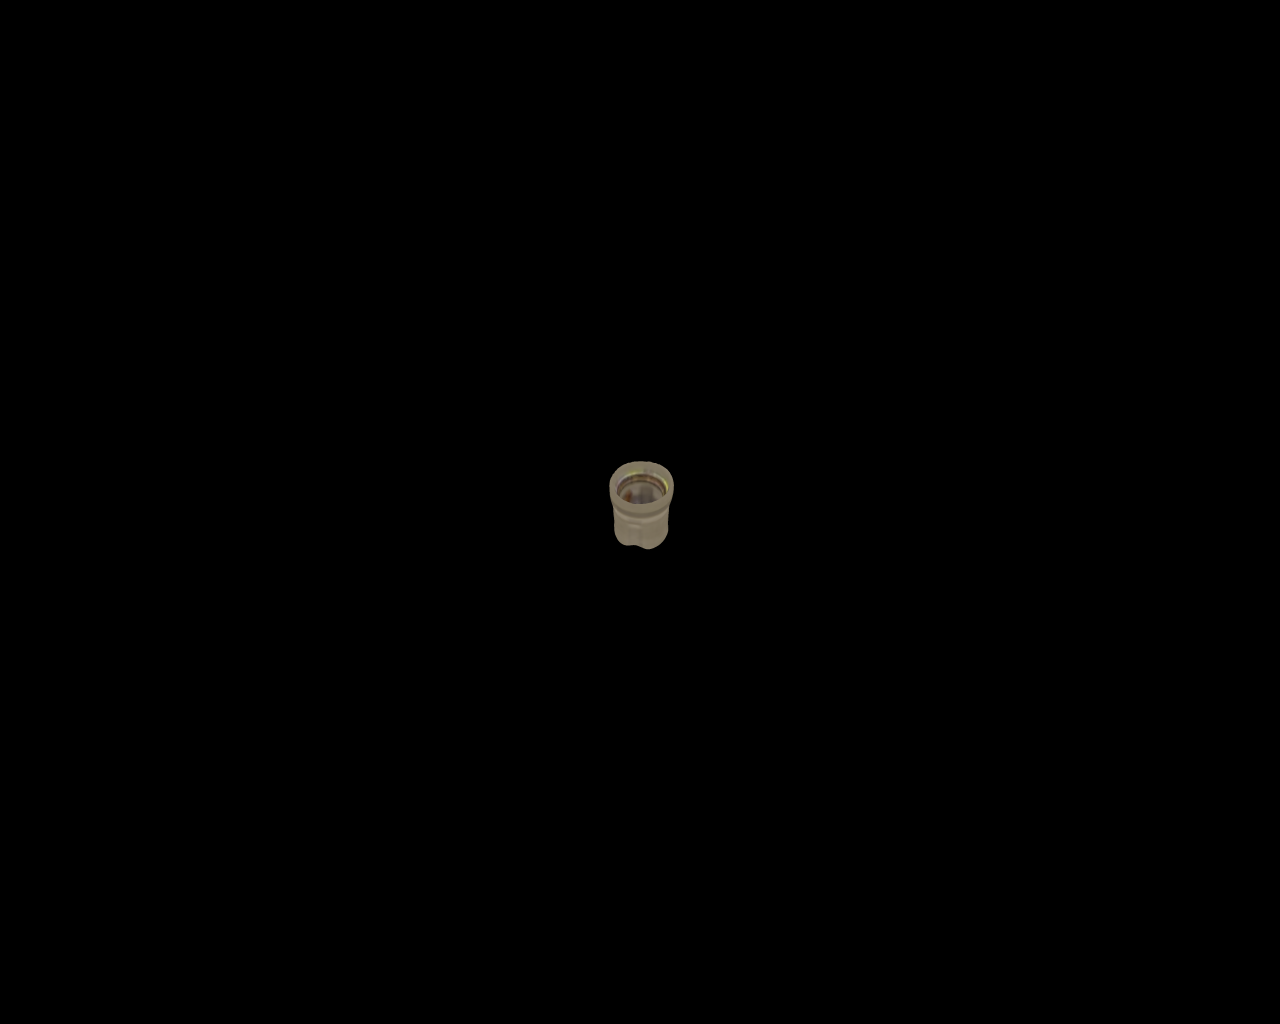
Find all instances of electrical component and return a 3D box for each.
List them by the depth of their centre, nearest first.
[{"bbox_3d":[0.001,-0.003,0.650,0.040,0.040,0.046,0,-44,0],"label":"electrical component"}]
